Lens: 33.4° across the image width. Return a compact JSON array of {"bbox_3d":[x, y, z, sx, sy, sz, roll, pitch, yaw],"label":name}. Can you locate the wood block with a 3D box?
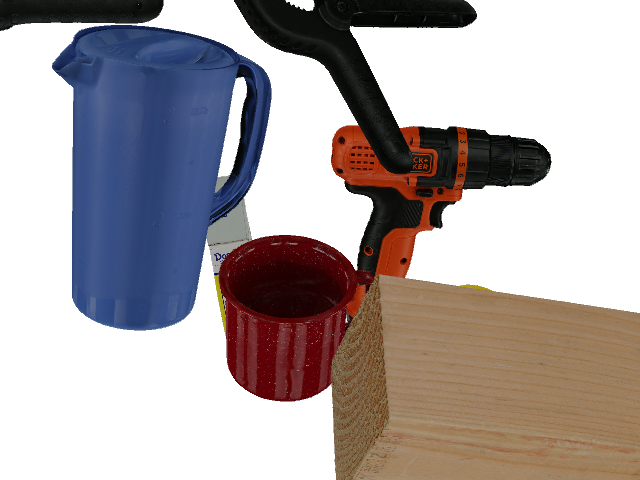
[{"bbox_3d":[0.117,0.092,0.579,0.206,0.091,0.090,9,-41,-13],"label":"wood block"}]

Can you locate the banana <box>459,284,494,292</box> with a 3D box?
[{"bbox_3d":[0.169,0.098,1.089,0.070,0.037,0.198,-28,28,11],"label":"banana"}]

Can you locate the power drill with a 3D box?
[{"bbox_3d":[0.097,-0.006,0.915,0.184,0.188,0.057,4,16,0],"label":"power drill"}]

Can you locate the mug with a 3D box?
[{"bbox_3d":[-0.013,0.053,0.739,0.117,0.081,0.093,-15,41,-23],"label":"mug"}]

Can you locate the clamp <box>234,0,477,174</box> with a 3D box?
[{"bbox_3d":[0.010,-0.151,0.771,0.209,0.164,0.036,25,-28,-16],"label":"clamp"}]

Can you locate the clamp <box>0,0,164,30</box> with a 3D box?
[{"bbox_3d":[-0.182,-0.141,0.601,0.171,0.039,0.120,-7,23,-15],"label":"clamp"}]

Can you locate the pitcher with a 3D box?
[{"bbox_3d":[-0.138,-0.053,0.902,0.149,0.243,0.145,13,24,9],"label":"pitcher"}]

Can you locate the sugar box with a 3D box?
[{"bbox_3d":[-0.086,0.028,1.076,0.048,0.093,0.176,-10,-44,-1],"label":"sugar box"}]
